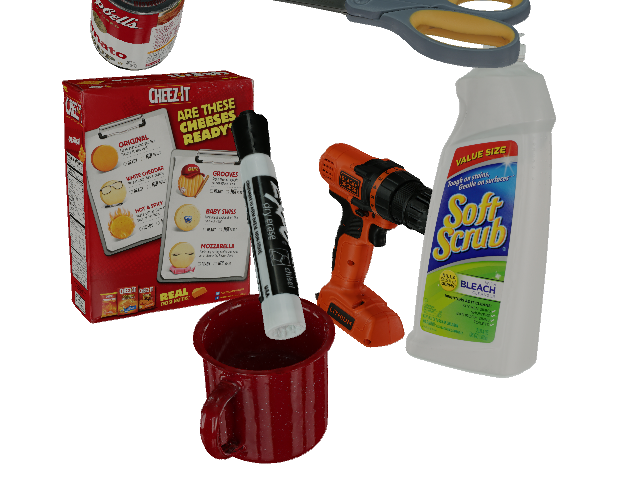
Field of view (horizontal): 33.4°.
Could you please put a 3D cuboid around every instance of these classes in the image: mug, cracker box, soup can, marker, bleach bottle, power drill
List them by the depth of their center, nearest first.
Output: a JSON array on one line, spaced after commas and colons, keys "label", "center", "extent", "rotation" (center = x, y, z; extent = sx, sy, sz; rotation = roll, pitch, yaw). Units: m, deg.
[{"label": "marker", "center": [-0.026, -0.011, 0.512], "extent": [0.020, 0.121, 0.020], "rotation": [-9, -27, -5]}, {"label": "mug", "center": [-0.041, 0.099, 0.705], "extent": [0.093, 0.081, 0.117], "rotation": [13, 33, 23]}, {"label": "soup can", "center": [-0.137, -0.178, 0.797], "extent": [0.068, 0.068, 0.102], "rotation": [0, -15, -14]}, {"label": "bleach bottle", "center": [0.122, -0.029, 0.804], "extent": [0.103, 0.251, 0.067], "rotation": [11, 15, 35]}, {"label": "cracker box", "center": [-0.149, -0.044, 0.987], "extent": [0.163, 0.214, 0.072], "rotation": [-9, 20, -29]}, {"label": "power drill", "center": [0.059, 0.010, 1.086], "extent": [0.057, 0.188, 0.185], "rotation": [-9, 28, -32]}]

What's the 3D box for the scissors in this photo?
[{"label": "scissors", "center": [0.044, -0.153, 0.676], "extent": [0.202, 0.016, 0.096], "rotation": [26, 48, 30]}]
